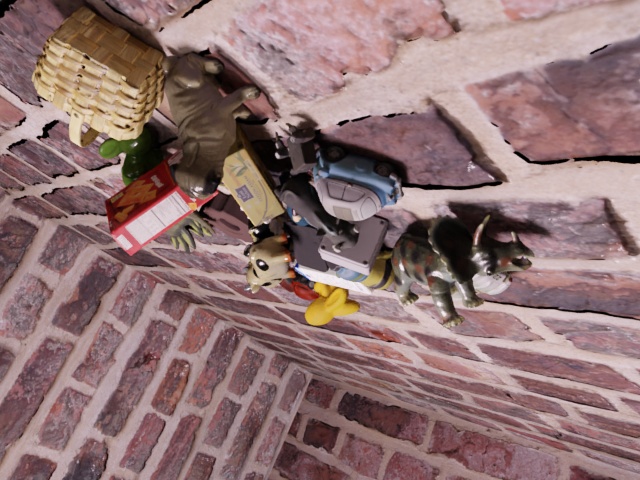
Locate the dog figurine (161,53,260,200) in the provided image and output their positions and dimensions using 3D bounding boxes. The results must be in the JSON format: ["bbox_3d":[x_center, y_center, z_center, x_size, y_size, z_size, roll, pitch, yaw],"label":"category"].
[{"bbox_3d":[-0.203,-0.176,0.835,0.172,0.190,0.121,27,160,0],"label":"dog figurine"}]

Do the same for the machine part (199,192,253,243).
[{"bbox_3d":[-0.221,-0.054,1.365,0.179,0.056,0.179,21,160,8],"label":"machine part"}]

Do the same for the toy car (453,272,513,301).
[{"bbox_3d":[0.304,0.083,1.081,0.073,0.056,0.202,29,160,-10],"label":"toy car"}]

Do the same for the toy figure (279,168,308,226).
[{"bbox_3d":[-0.045,-0.085,1.067,0.058,0.064,0.154,-18,150,-1],"label":"toy figure"}]

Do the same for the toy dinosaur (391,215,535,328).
[{"bbox_3d":[0.203,0.039,1.005,0.405,0.131,0.192,8,117,67],"label":"toy dinosaur"}]

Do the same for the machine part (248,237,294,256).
[{"bbox_3d":[-0.109,0.025,1.346,0.139,0.084,0.039,-6,120,0],"label":"machine part"}]

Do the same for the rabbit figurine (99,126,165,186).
[{"bbox_3d":[-0.399,-0.194,1.190,0.159,0.121,0.170,27,143,17],"label":"rabbit figurine"}]

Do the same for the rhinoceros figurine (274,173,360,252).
[{"bbox_3d":[0.001,-0.054,0.991,0.190,0.073,0.112,41,-172,-33],"label":"rhinoceros figurine"}]

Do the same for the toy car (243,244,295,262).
[{"bbox_3d":[-0.131,0.034,1.486,0.089,0.053,0.202,26,160,-36],"label":"toy car"}]

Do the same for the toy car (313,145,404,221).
[{"bbox_3d":[0.053,-0.083,0.897,0.162,0.103,0.109,20,161,20],"label":"toy car"}]

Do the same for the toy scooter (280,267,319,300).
[{"bbox_3d":[-0.078,0.112,1.594,0.184,0.075,0.135,26,159,12],"label":"toy scooter"}]

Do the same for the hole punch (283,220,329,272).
[{"bbox_3d":[-0.002,-0.004,1.208,0.142,0.092,0.115,18,132,47],"label":"hole punch"}]

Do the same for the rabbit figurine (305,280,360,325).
[{"bbox_3d":[0.031,0.151,1.414,0.163,0.173,0.121,10,152,46],"label":"rabbit figurine"}]

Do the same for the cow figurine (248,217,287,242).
[{"bbox_3d":[-0.124,-0.020,1.275,0.068,0.098,0.167,13,158,14],"label":"cow figurine"}]

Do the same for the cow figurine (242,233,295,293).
[{"bbox_3d":[-0.124,0.062,1.255,0.127,0.085,0.194,-8,155,-3],"label":"cow figurine"}]

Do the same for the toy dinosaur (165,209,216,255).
[{"bbox_3d":[-0.357,-0.065,1.330,0.198,0.105,0.472,52,164,-16],"label":"toy dinosaur"}]

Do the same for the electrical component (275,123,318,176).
[{"bbox_3d":[-0.041,-0.151,0.889,0.045,0.078,0.102,-8,179,-24],"label":"electrical component"}]

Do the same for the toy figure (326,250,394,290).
[{"bbox_3d":[0.091,0.060,1.175,0.180,0.089,0.082,10,177,-44],"label":"toy figure"}]

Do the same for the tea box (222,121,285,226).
[{"bbox_3d":[-0.135,-0.119,0.985,0.169,0.068,0.098,58,-172,-43],"label":"tea box"}]
